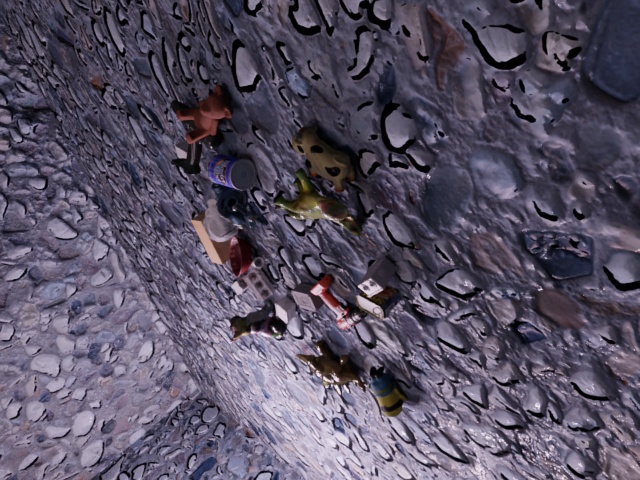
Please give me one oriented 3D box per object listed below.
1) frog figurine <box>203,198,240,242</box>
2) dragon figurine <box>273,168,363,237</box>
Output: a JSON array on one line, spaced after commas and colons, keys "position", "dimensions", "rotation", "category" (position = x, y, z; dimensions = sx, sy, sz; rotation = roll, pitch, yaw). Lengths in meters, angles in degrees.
[{"position": [-0.378, -0.079, 1.954], "dimensions": [0.137, 0.125, 0.157], "rotation": [-3, 115, 16], "category": "frog figurine"}, {"position": [0.004, -0.072, 1.430], "dimensions": [0.243, 0.123, 0.408], "rotation": [34, 176, 4], "category": "dragon figurine"}]
